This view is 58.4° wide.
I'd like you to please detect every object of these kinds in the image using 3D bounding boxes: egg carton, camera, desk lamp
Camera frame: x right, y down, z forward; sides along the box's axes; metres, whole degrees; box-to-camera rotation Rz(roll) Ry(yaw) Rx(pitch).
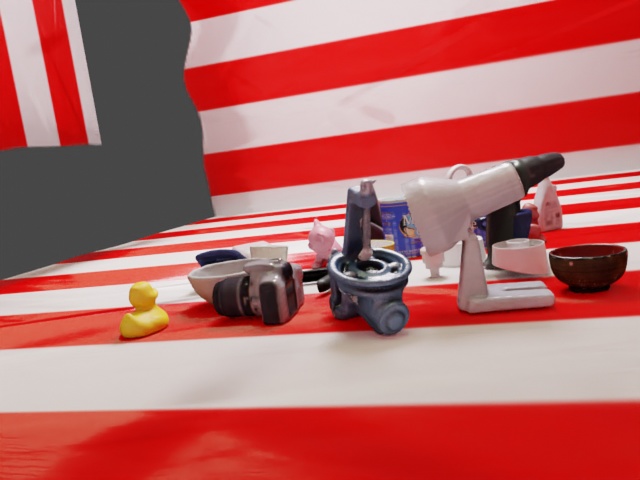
[{"bbox_3d":[-0.161,0.047,1.411,0.107,0.069,0.150,-10,8,-18],"label":"egg carton"},{"bbox_3d":[-0.107,0.082,0.989,0.136,0.101,0.143,-6,8,13],"label":"camera"},{"bbox_3d":[0.233,-0.003,0.867,0.203,0.213,0.118,-6,8,10],"label":"desk lamp"}]

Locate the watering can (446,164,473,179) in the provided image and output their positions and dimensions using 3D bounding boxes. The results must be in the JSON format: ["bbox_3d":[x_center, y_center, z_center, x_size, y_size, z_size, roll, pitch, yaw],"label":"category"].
[{"bbox_3d":[0.366,-0.102,1.512,0.172,0.194,0.101,0,11,42],"label":"watering can"}]

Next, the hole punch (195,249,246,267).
[{"bbox_3d":[-0.218,0.060,1.292,0.108,0.091,0.101,-6,8,9],"label":"hole punch"}]

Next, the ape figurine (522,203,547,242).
[{"bbox_3d":[0.489,-0.041,1.332,0.075,0.092,0.078,-1,10,39],"label":"ape figurine"}]

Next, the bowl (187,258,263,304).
[{"bbox_3d":[-0.167,0.087,1.107,0.167,0.075,0.167,-7,8,1],"label":"bowl"}]

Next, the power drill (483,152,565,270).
[{"bbox_3d":[0.372,-0.054,1.115,0.229,0.208,0.075,-8,8,-6],"label":"power drill"}]

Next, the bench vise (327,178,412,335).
[{"bbox_3d":[0.047,0.020,0.854,0.122,0.220,0.206,-14,10,-37],"label":"bench vise"}]

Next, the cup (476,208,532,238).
[{"bbox_3d":[0.393,-0.013,1.216,0.118,0.095,0.091,-8,8,-3],"label":"cup"}]

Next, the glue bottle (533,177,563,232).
[{"bbox_3d":[0.571,-0.109,1.449,0.078,0.173,0.037,-11,9,-21],"label":"glue bottle"}]

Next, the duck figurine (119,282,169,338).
[{"bbox_3d":[-0.309,0.117,0.992,0.077,0.086,0.105,-5,8,15],"label":"duck figurine"}]

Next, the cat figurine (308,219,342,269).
[{"bbox_3d":[0.013,0.005,1.368,0.067,0.118,0.128,-4,9,24],"label":"cat figurine"}]

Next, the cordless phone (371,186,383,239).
[{"bbox_3d":[0.142,-0.070,1.535,0.094,0.185,0.147,-9,8,-6],"label":"cordless phone"}]
